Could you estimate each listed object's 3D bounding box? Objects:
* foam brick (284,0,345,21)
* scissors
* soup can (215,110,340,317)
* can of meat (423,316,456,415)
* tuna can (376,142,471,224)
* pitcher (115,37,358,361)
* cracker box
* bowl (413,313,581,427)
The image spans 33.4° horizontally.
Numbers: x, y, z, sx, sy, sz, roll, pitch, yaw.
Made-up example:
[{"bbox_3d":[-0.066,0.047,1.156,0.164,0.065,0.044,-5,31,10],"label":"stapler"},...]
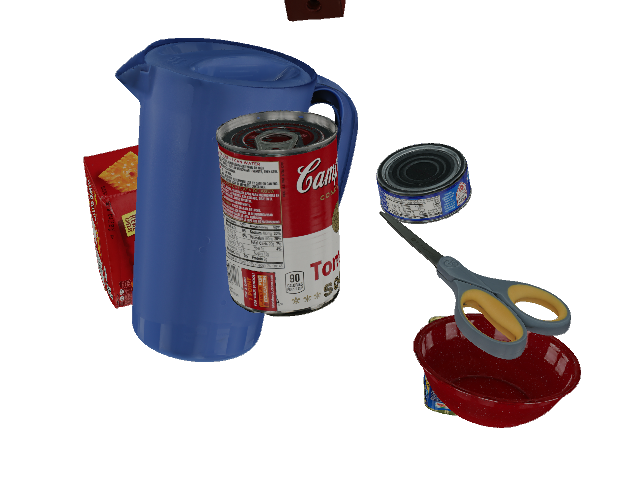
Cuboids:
[{"bbox_3d":[-0.008,-0.243,0.955,0.053,0.051,0.078,-3,-42,9],"label":"foam brick"},{"bbox_3d":[0.122,0.026,0.832,0.096,0.016,0.202,-3,32,-16],"label":"scissors"},{"bbox_3d":[-0.023,-0.016,0.612,0.068,0.102,0.068,-2,25,1],"label":"soup can"},{"bbox_3d":[0.154,0.150,1.278,0.057,0.084,0.102,6,19,3],"label":"can of meat"},{"bbox_3d":[0.095,-0.054,0.987,0.086,0.034,0.086,-9,36,7],"label":"tuna can"},{"bbox_3d":[-0.075,-0.030,0.847,0.149,0.243,0.144,22,26,26],"label":"pitcher"},{"bbox_3d":[-0.120,-0.029,1.073,0.213,0.072,0.164,-14,-40,-18],"label":"cracker box"},{"bbox_3d":[0.168,0.134,1.040,0.162,0.055,0.162,4,26,-2],"label":"bowl"}]
